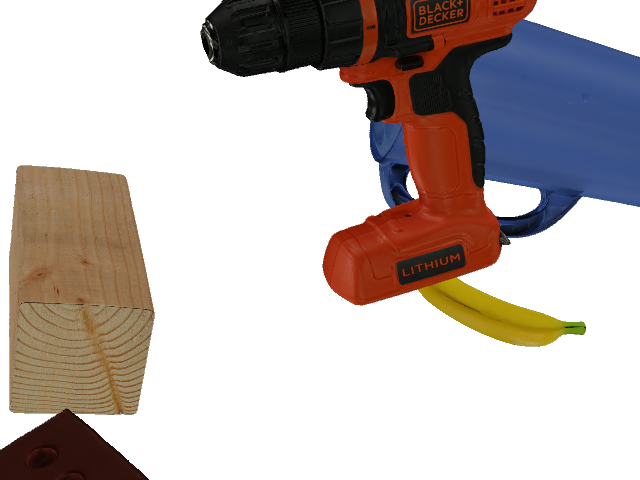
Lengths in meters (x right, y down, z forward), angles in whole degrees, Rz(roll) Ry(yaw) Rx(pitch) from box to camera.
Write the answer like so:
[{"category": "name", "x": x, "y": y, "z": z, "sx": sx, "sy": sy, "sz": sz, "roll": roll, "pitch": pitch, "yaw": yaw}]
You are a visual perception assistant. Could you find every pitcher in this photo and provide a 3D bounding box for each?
[{"category": "pitcher", "x": 0.163, "y": -0.089, "z": 0.809, "sx": 0.242, "sy": 0.145, "sz": 0.149, "roll": 13, "pitch": -45, "yaw": -10}]

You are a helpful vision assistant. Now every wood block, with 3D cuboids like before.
[{"category": "wood block", "x": -0.185, "y": 0.031, "z": 0.802, "sx": 0.090, "sy": 0.091, "sz": 0.206, "roll": 4, "pitch": 28, "yaw": -19}]

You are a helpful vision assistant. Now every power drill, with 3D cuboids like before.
[{"category": "power drill", "x": 0.033, "y": -0.060, "z": 0.580, "sx": 0.184, "sy": 0.188, "sz": 0.057, "roll": -15, "pitch": 32, "yaw": -16}]

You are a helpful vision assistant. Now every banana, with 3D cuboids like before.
[{"category": "banana", "x": 0.150, "y": 0.061, "z": 1.016, "sx": 0.198, "sy": 0.037, "sz": 0.069, "roll": 25, "pitch": 16, "yaw": 38}]

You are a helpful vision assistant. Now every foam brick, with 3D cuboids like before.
[{"category": "foam brick", "x": -0.109, "y": 0.126, "z": 0.482, "sx": 0.052, "sy": 0.051, "sz": 0.078, "roll": -32, "pitch": 45, "yaw": -33}]
